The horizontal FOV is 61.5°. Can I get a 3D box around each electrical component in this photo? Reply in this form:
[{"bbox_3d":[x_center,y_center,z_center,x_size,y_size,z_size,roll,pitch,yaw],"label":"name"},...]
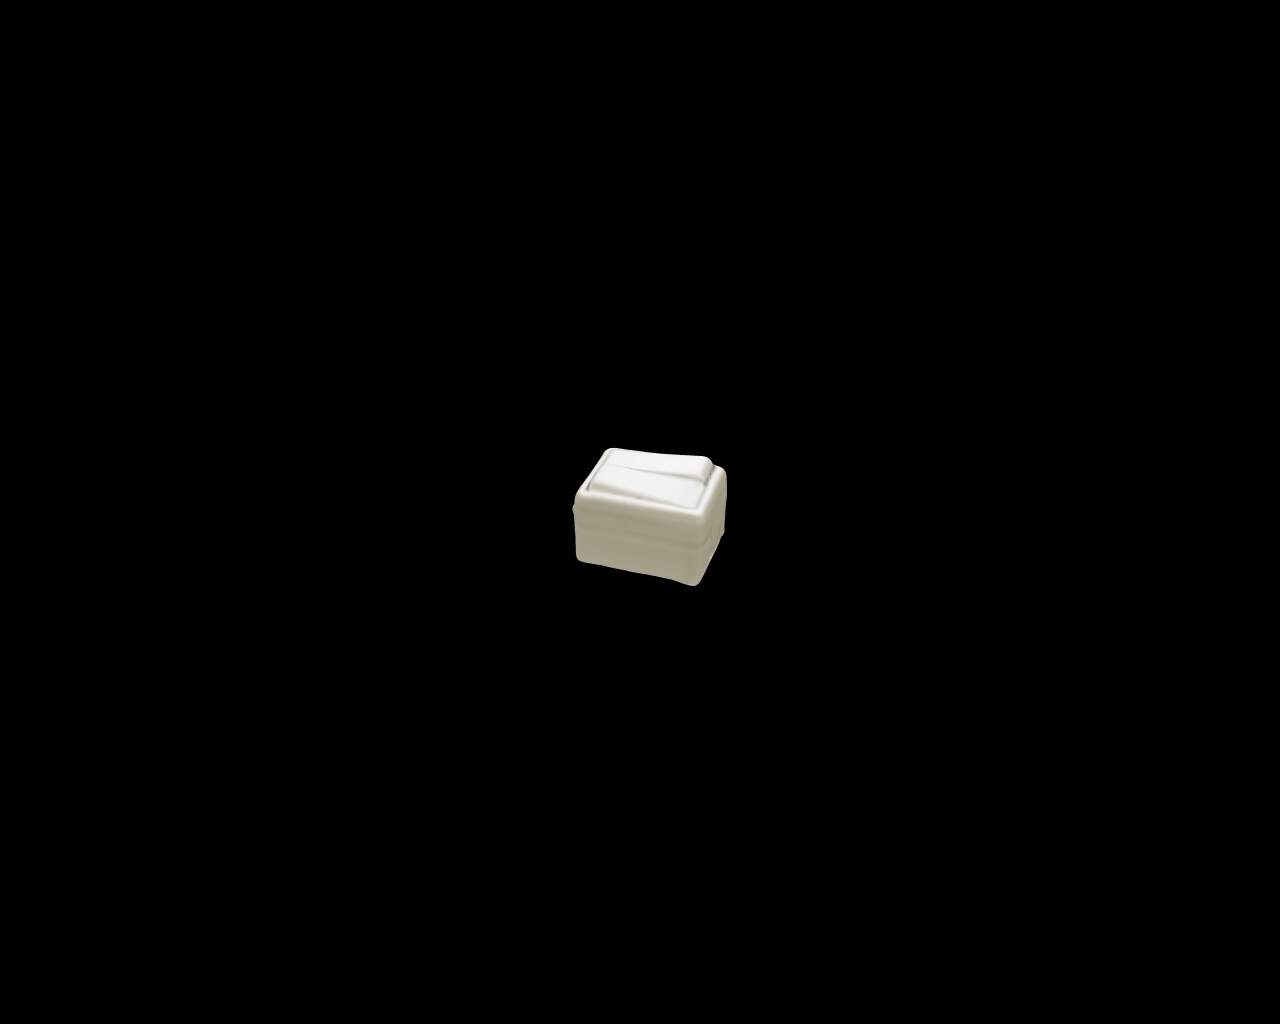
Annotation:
[{"bbox_3d":[0.001,-0.003,0.650,0.096,0.061,0.062,11,36,16],"label":"electrical component"}]
